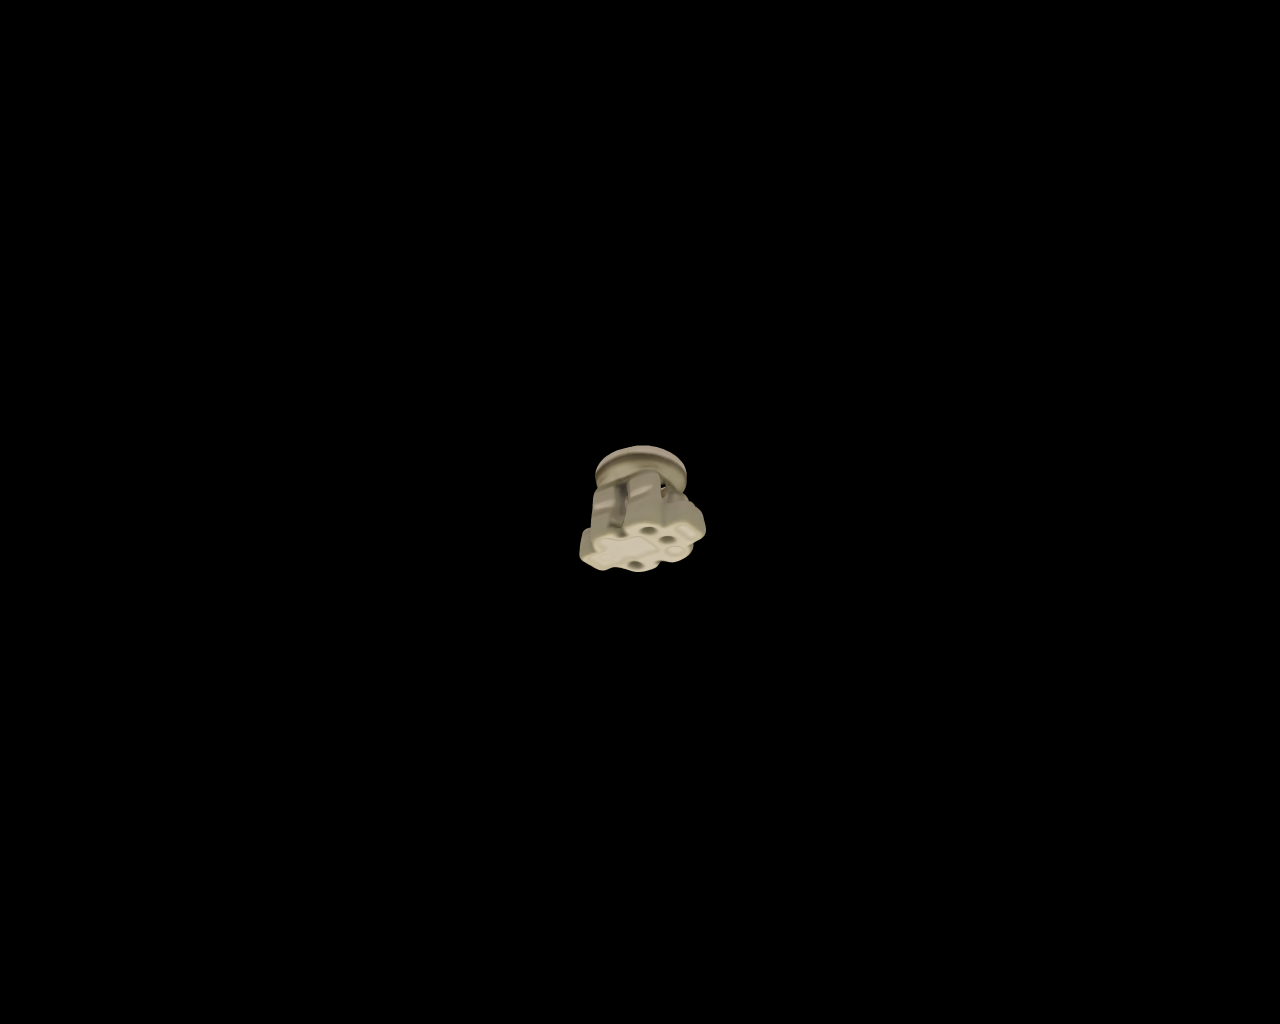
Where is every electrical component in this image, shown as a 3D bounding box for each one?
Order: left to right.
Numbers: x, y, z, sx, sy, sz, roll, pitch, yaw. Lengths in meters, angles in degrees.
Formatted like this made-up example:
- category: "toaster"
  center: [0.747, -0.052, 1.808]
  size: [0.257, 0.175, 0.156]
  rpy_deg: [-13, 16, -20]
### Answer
- category: "electrical component"
  center: [0.001, -0.003, 0.650]
  size: [0.078, 0.057, 0.058]
  rpy_deg: [-19, -36, 29]
